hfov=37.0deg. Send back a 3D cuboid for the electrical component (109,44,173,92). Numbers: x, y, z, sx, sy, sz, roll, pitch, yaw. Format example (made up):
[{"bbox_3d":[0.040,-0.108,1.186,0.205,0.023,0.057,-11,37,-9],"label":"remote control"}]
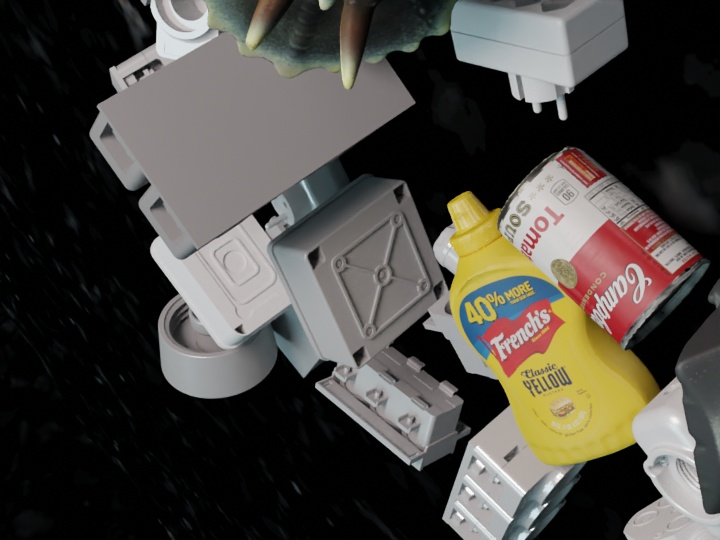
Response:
[{"bbox_3d":[-0.158,-0.134,0.919,0.105,0.060,0.186,59,173,-12],"label":"electrical component"}]

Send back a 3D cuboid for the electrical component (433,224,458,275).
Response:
[{"bbox_3d":[0.082,-0.005,0.754,0.061,0.035,0.035,41,153,20],"label":"electrical component"}]

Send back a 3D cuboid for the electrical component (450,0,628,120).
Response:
[{"bbox_3d":[0.096,-0.114,0.572,0.083,0.047,0.075,26,144,45],"label":"electrical component"}]

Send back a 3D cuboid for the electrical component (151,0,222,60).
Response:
[{"bbox_3d":[-0.113,-0.195,0.768,0.050,0.056,0.089,15,113,17],"label":"electrical component"}]

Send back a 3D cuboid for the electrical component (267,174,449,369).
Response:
[{"bbox_3d":[0.000,0.000,0.816,0.056,0.109,0.108,13,134,51],"label":"electrical component"}]

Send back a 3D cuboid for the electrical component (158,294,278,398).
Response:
[{"bbox_3d":[-0.131,0.057,0.978,0.108,0.108,0.060,35,143,35],"label":"electrical component"}]

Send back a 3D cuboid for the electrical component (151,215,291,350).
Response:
[{"bbox_3d":[-0.112,0.001,0.901,0.113,0.078,0.057,53,152,0],"label":"electrical component"}]

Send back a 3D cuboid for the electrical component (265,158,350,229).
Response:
[{"bbox_3d":[-0.046,-0.061,0.847,0.077,0.079,0.043,63,160,-15],"label":"electrical component"}]

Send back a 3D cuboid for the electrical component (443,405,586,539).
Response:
[{"bbox_3d":[0.125,0.157,0.823,0.062,0.089,0.150,43,153,22],"label":"electrical component"}]

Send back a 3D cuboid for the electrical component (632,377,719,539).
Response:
[{"bbox_3d":[0.214,0.112,0.646,0.095,0.059,0.053,52,155,3],"label":"electrical component"}]

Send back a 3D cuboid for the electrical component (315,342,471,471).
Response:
[{"bbox_3d":[0.031,0.112,0.957,0.121,0.079,0.063,35,128,34],"label":"electrical component"}]

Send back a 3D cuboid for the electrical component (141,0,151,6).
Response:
[{"bbox_3d":[-0.163,-0.266,0.810,0.078,0.063,0.121,53,155,0],"label":"electrical component"}]

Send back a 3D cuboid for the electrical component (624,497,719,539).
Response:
[{"bbox_3d":[0.218,0.179,0.703,0.051,0.080,0.080,60,155,-2],"label":"electrical component"}]

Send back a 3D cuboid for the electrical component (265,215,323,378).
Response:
[{"bbox_3d":[-0.041,0.015,0.963,0.105,0.060,0.186,50,155,7],"label":"electrical component"}]

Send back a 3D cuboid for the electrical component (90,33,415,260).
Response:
[{"bbox_3d":[-0.071,-0.101,0.715,0.105,0.186,0.060,55,155,-4],"label":"electrical component"}]

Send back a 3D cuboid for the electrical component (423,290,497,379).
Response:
[{"bbox_3d":[0.090,0.044,0.794,0.081,0.042,0.063,9,132,57],"label":"electrical component"}]
